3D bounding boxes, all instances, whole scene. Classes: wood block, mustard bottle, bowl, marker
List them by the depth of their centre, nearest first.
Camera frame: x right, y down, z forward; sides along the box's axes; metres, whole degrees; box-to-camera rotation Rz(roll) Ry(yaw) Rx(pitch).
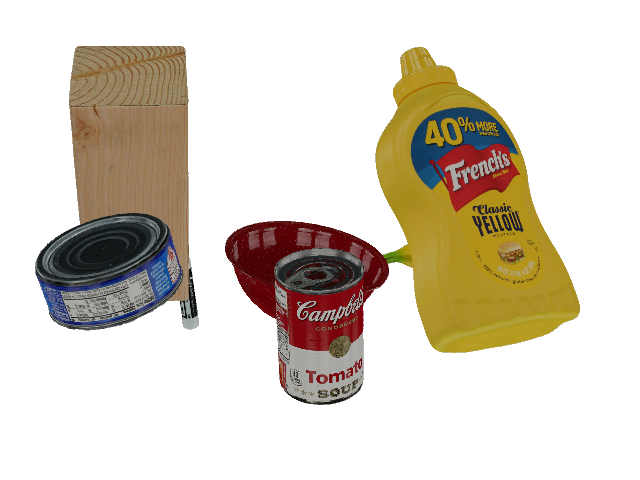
[{"bbox_3d":[0.085,-0.031,0.649,0.096,0.191,0.058,-7,-21,-27],"label":"mustard bottle"},{"bbox_3d":[-0.157,-0.052,0.899,0.090,0.206,0.090,-1,41,-8],"label":"wood block"},{"bbox_3d":[-0.017,0.038,1.046,0.162,0.055,0.162,8,25,-4],"label":"bowl"},{"bbox_3d":[-0.153,0.046,1.207,0.020,0.121,0.020,-3,30,1],"label":"marker"}]

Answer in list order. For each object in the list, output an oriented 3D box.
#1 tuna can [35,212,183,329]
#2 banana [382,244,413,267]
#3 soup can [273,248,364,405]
[{"bbox_3d":[-0.130,0.017,0.655,0.086,0.034,0.086,-10,28,5],"label":"tuna can"},{"bbox_3d":[0.164,0.029,1.138,0.198,0.037,0.069,9,37,30],"label":"banana"},{"bbox_3d":[0.000,0.066,0.821,0.068,0.102,0.068,-1,27,0],"label":"soup can"}]
